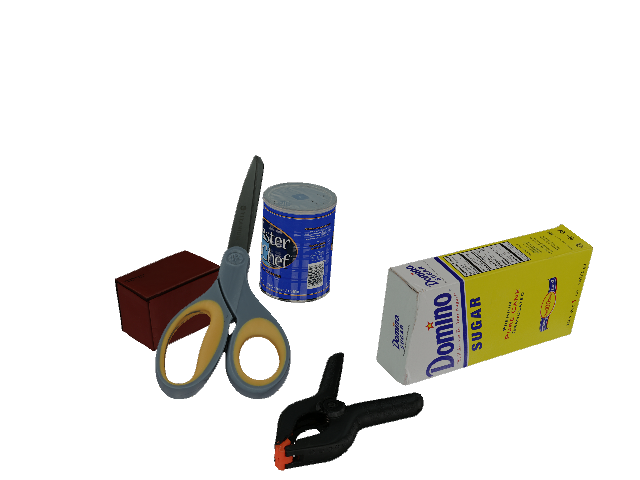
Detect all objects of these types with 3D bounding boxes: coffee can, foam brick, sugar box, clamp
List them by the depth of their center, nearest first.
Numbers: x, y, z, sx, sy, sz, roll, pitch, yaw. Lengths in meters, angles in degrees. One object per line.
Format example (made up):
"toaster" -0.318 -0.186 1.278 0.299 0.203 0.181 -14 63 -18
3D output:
"sugar box" 0.133 0.051 0.860 0.175 0.093 0.048 -15 37 -29
"foam brick" -0.129 0.050 0.920 0.078 0.051 0.053 -24 32 -35
"clamp" 0.008 0.173 1.093 0.171 0.039 0.120 -22 32 -35
"coffee can" -0.032 0.002 1.494 0.103 0.140 0.103 3 24 -2

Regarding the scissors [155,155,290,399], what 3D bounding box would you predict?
"scissors" -0.043 0.028 0.730 0.096 0.201 0.016 20 -33 11
